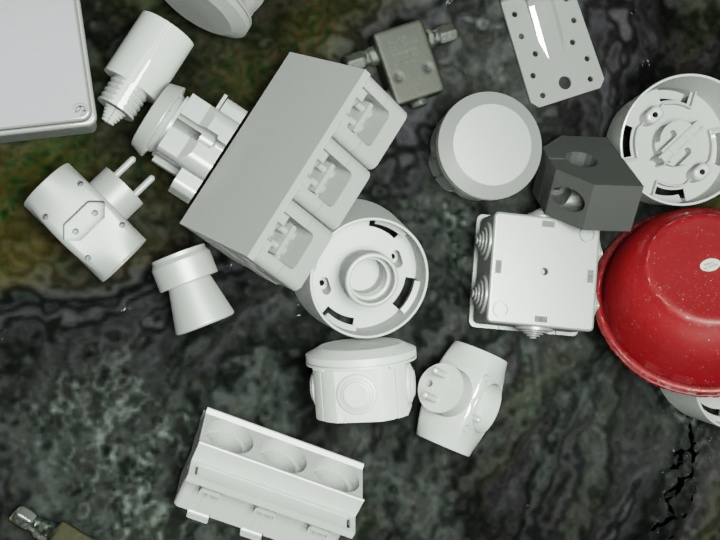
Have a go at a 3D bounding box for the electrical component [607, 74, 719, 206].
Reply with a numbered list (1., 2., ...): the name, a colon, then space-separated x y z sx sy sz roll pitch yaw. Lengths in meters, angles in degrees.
1. electrical component: 0.245 -0.098 0.838 0.099 0.064 0.099 0 89 -11

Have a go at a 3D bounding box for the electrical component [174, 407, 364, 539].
1. electrical component: -0.065 0.154 0.768 0.121 0.078 0.063 22 114 -10

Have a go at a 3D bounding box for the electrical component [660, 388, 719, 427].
1. electrical component: 0.289 0.075 0.856 0.099 0.064 0.099 -4 102 -17

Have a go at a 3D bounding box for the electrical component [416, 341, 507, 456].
1. electrical component: 0.069 0.091 0.796 0.044 0.079 0.077 19 83 34

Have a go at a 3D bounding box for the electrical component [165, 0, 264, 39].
1. electrical component: -0.105 -0.206 0.765 0.080 0.080 0.051 32 78 -9

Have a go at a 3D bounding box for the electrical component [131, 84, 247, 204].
1. electrical component: -0.125 -0.096 0.768 0.057 0.058 0.078 33 74 -9

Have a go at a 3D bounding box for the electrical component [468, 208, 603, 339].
1. electrical component: 0.134 0.003 0.822 0.100 0.048 0.099 6 85 -8

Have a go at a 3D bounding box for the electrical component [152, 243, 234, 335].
1. electrical component: -0.121 0.014 0.773 0.045 0.045 0.055 -21 92 -11

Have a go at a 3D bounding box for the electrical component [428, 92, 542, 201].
1. electrical component: 0.093 -0.091 0.815 0.080 0.051 0.080 0 89 -11

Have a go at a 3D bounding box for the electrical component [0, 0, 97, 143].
1. electrical component: -0.244 -0.145 0.747 0.109 0.056 0.108 -8 90 -11

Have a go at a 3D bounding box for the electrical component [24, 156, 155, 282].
1. electrical component: -0.182 -0.046 0.763 0.077 0.043 0.079 45 81 -7

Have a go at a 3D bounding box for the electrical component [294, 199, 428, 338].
1. electrical component: 0.000 0.000 0.800 0.099 0.064 0.099 -3 102 -15

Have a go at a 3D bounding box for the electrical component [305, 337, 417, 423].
1. electrical component: 0.002 0.078 0.779 0.080 0.080 0.051 -5 95 -11

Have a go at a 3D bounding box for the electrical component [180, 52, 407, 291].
1. electrical component: -0.045 -0.070 0.763 0.062 0.089 0.150 38 80 -43

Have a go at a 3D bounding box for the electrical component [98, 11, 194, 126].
1. electrical component: -0.159 -0.139 0.770 0.043 0.043 0.081 32 83 -9
